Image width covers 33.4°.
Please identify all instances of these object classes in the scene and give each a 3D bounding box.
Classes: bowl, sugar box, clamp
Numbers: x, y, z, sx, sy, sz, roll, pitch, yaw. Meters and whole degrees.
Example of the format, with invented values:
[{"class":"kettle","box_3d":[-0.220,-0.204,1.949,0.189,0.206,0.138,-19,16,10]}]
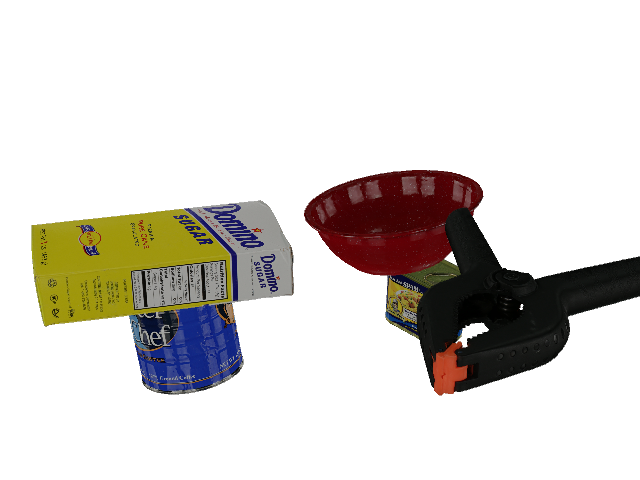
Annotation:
[{"class":"bowl","box_3d":[0.069,-0.012,0.965,0.162,0.055,0.162,-9,22,3]},{"class":"sugar box","box_3d":[-0.114,0.013,0.764,0.176,0.048,0.093,-9,26,-13]},{"class":"clamp","box_3d":[0.115,0.034,0.693,0.165,0.036,0.209,18,32,34]}]

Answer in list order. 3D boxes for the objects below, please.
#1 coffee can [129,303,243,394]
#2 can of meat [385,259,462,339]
[{"class":"coffee can","box_3d":[-0.136,0.063,1.032,0.103,0.140,0.103,-8,19,3]},{"class":"can of meat","box_3d":[0.124,0.067,1.259,0.057,0.084,0.102,-25,38,-38]}]
